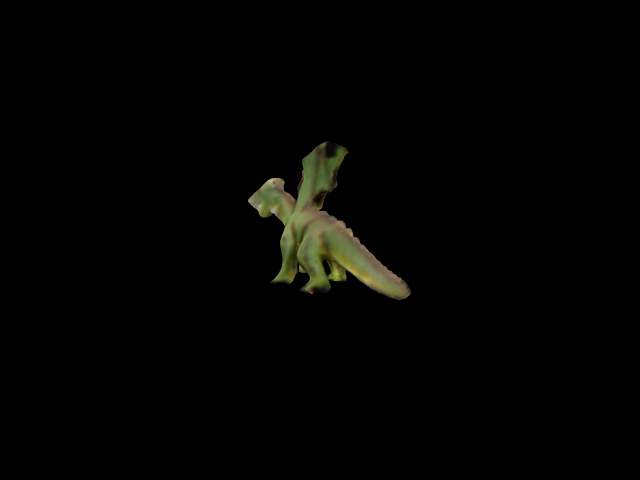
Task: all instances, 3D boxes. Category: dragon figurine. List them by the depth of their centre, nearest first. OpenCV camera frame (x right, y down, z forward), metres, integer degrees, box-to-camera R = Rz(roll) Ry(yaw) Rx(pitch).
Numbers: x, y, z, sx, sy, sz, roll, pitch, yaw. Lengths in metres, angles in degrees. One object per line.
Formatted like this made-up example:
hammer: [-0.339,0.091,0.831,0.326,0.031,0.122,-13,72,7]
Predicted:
dragon figurine: [0.003,-0.043,0.850,0.122,0.243,0.410,0,2,-39]
